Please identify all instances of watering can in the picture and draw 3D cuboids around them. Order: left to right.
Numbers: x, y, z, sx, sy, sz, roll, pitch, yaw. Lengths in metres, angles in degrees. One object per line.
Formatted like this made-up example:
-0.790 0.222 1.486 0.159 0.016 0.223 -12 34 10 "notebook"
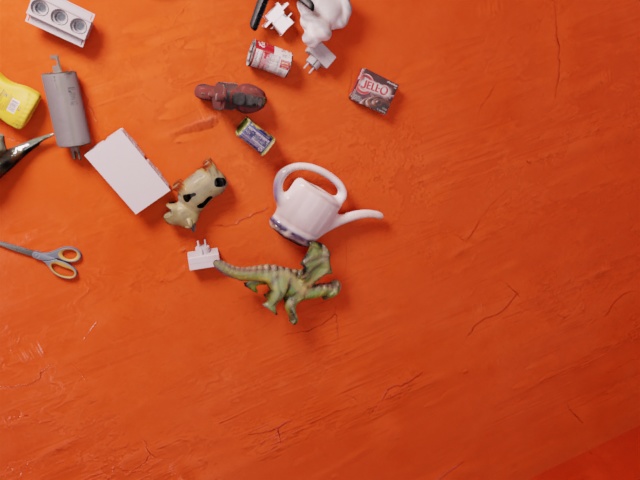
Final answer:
0.004 -0.073 1.445 0.344 0.223 0.105 30 10 -26 "watering can"

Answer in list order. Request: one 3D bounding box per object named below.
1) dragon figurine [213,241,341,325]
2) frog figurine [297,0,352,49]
-0.080 0.090 1.445 0.404 0.242 0.124 42 5 -42 "dragon figurine"
0.006 -0.553 1.277 0.137 0.157 0.124 6 23 -36 "frog figurine"
